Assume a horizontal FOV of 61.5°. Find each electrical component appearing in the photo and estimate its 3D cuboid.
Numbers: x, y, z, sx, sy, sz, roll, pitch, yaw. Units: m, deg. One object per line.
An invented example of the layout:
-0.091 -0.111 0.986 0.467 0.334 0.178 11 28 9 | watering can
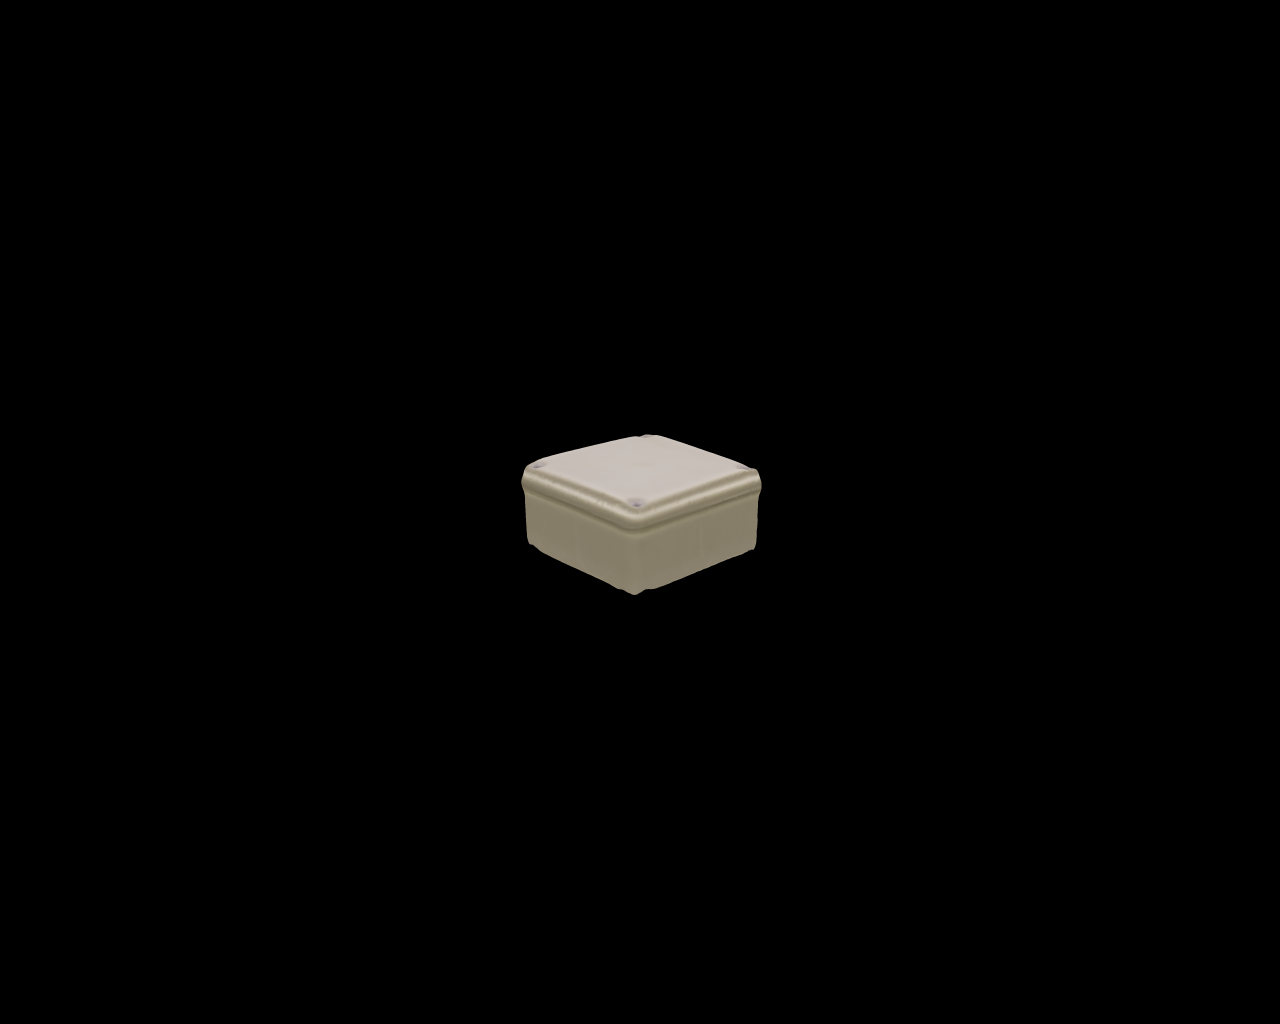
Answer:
0.001 -0.003 0.650 0.109 0.056 0.109 -17 27 -38 | electrical component
